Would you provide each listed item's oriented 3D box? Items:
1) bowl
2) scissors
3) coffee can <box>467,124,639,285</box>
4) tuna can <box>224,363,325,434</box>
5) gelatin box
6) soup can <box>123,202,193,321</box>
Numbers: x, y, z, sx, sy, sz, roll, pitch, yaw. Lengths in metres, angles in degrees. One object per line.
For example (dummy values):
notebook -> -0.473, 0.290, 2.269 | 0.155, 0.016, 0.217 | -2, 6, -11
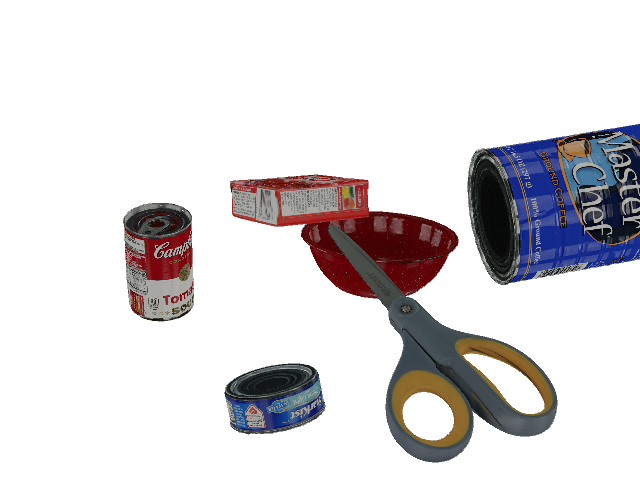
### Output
bowl -> 0.060, 0.018, 1.099 | 0.162, 0.055, 0.162 | 2, 18, -1
scissors -> 0.040, 0.055, 0.598 | 0.096, 0.016, 0.202 | -32, 46, -28
coffee can -> 0.193, -0.029, 0.794 | 0.140, 0.103, 0.103 | -10, 1, -8
tuna can -> -0.040, 0.138, 0.940 | 0.086, 0.034, 0.086 | -10, 11, 2
gelatin box -> -0.017, -0.031, 0.778 | 0.073, 0.030, 0.089 | -6, 9, -25
soup can -> -0.163, 0.022, 1.081 | 0.068, 0.102, 0.068 | 1, 30, -1
